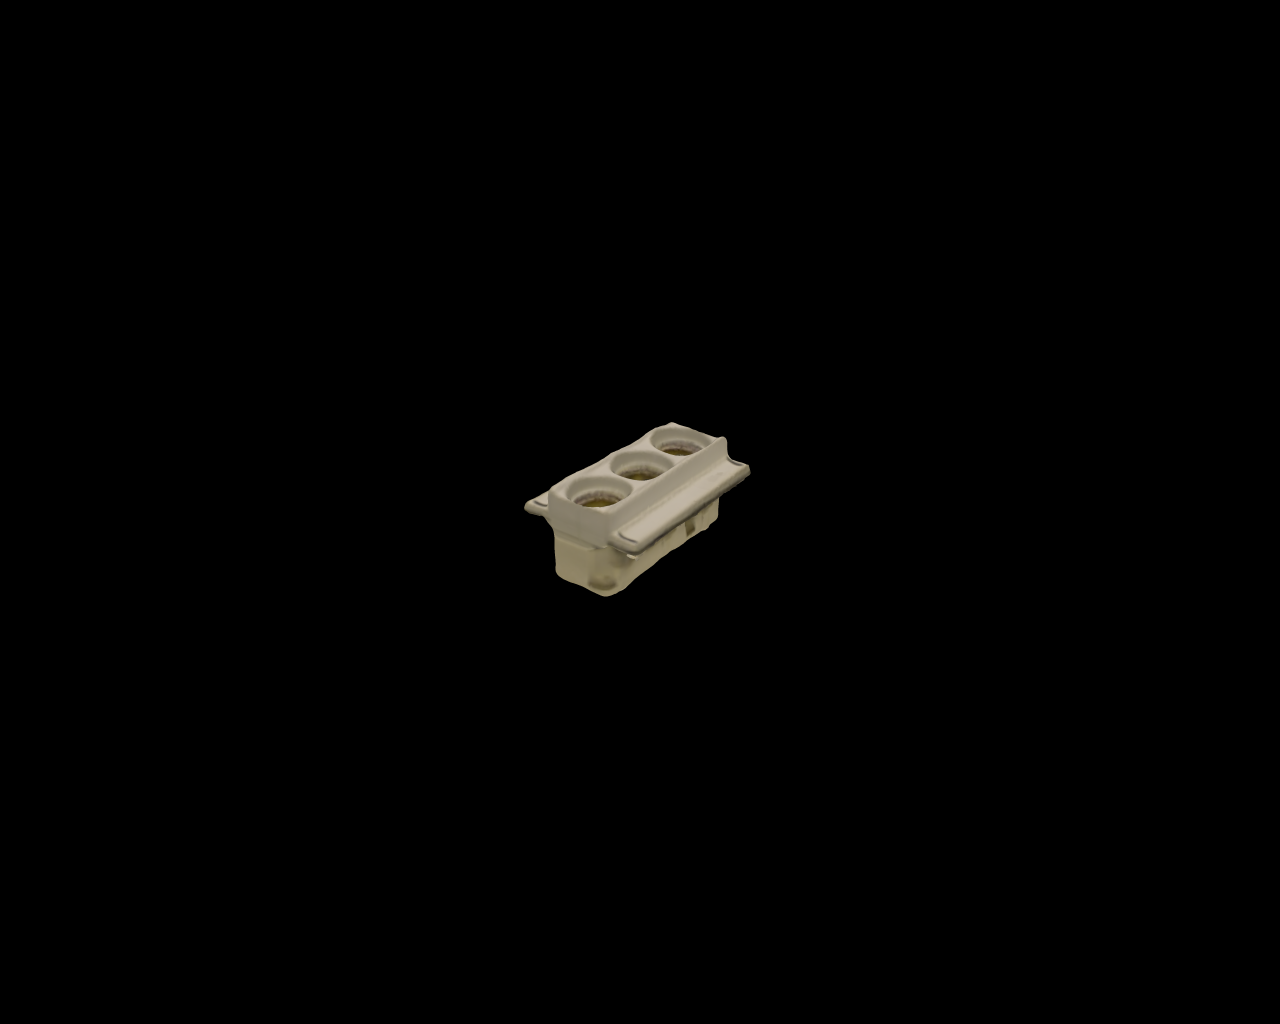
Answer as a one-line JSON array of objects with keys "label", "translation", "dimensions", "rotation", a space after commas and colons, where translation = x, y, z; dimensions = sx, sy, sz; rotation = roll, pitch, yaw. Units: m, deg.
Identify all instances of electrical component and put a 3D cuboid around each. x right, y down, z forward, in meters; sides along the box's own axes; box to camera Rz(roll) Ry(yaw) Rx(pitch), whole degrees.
[{"label": "electrical component", "translation": [0.001, -0.003, 0.650], "dimensions": [0.079, 0.063, 0.121], "rotation": [20, 35, 31]}]
